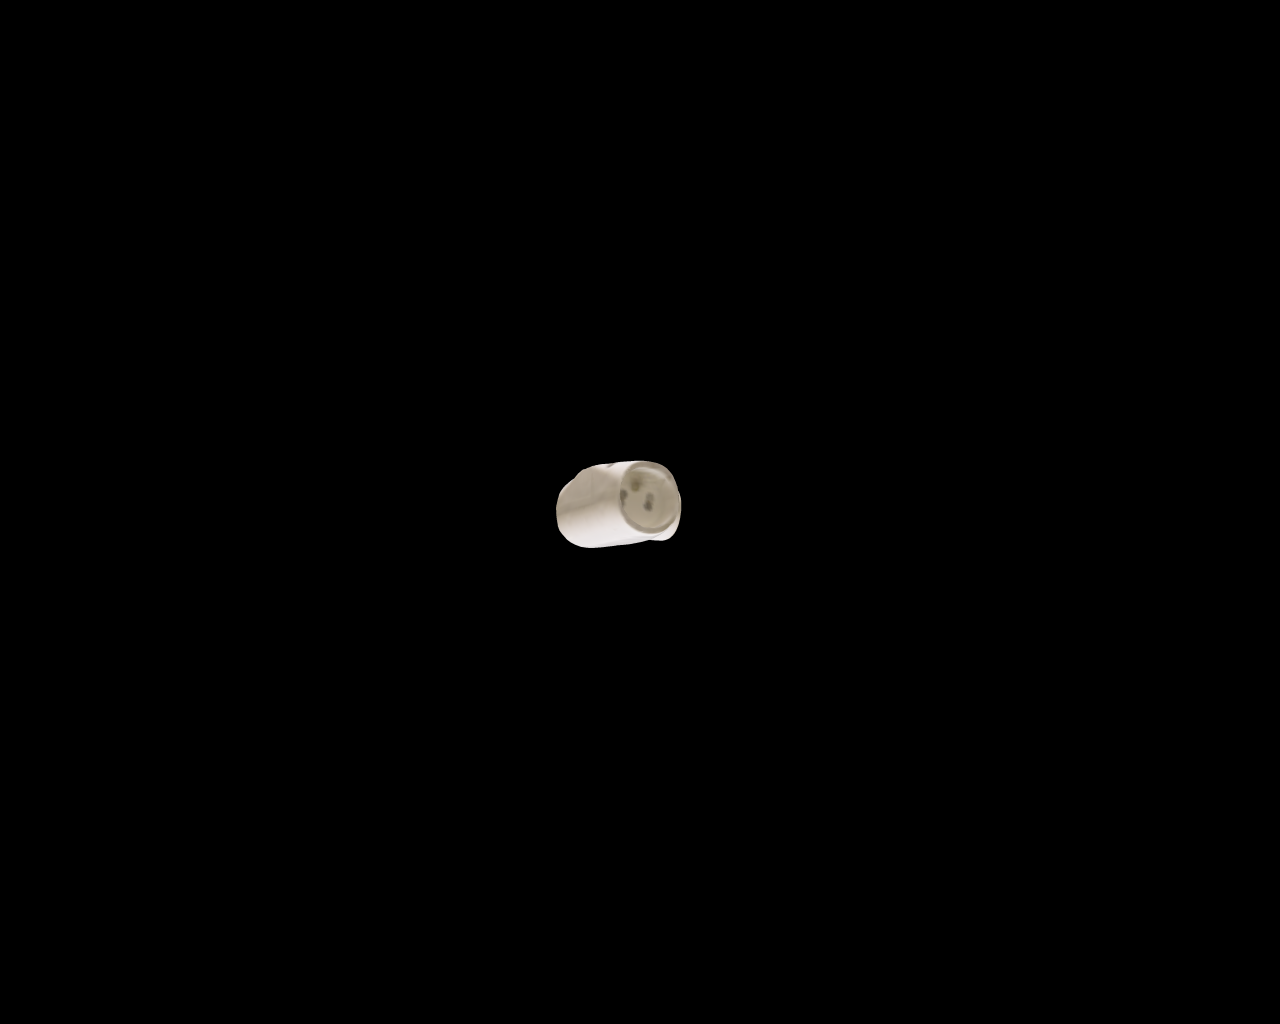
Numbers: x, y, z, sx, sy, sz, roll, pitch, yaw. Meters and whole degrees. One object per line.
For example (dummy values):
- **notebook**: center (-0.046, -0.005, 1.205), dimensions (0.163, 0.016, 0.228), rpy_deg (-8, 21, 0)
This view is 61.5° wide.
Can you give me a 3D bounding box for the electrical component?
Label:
- **electrical component**: center (0.001, -0.003, 0.650), dimensions (0.079, 0.044, 0.077), rpy_deg (6, -11, -31)
